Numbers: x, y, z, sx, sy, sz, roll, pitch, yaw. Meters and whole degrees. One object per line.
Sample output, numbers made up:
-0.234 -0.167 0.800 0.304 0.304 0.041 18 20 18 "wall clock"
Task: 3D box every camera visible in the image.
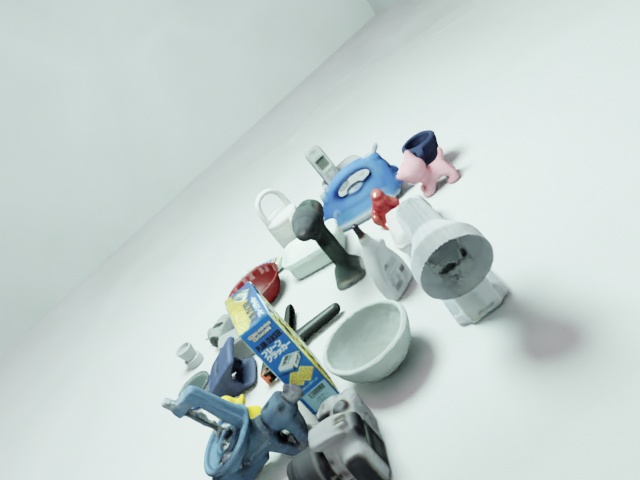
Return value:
0.015 0.304 0.840 0.136 0.101 0.143 -34 24 9 "camera"

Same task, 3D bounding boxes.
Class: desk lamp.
0.205 0.035 0.917 0.118 0.214 0.203 -36 24 5 "desk lamp"

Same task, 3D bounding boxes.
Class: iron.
0.086 -0.128 1.471 0.258 0.142 0.118 -35 24 6 "iron"

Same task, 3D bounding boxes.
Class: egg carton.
0.200 -0.033 1.227 0.107 0.069 0.150 -33 24 12 "egg carton"

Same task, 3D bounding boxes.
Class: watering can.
-0.092 -0.054 1.520 0.172 0.194 0.101 -15 33 42 "watering can"

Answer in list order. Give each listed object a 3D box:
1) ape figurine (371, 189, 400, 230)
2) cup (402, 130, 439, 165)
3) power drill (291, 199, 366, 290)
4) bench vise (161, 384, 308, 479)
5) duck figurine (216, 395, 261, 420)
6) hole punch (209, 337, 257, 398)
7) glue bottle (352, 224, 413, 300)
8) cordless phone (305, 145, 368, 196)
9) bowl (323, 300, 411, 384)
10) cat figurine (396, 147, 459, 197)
0.149 -0.081 1.358 0.077 0.092 0.076 -30 25 18 "ape figurine"
0.263 -0.206 1.419 0.091 0.095 0.117 -29 25 20 "cup"
0.011 0.004 1.252 0.075 0.209 0.229 -34 24 10 "power drill"
-0.137 0.287 0.935 0.208 0.220 0.121 -45 25 -16 "bench vise"
-0.166 0.331 1.066 0.104 0.086 0.077 -37 24 2 "duck figurine"
-0.196 0.275 1.202 0.101 0.091 0.108 -35 24 7 "hole punch"
0.112 0.033 1.101 0.037 0.173 0.078 -7 38 49 "glue bottle"
0.053 -0.208 1.605 0.148 0.185 0.093 -47 25 -20 "cordless phone"
0.092 0.186 0.978 0.167 0.075 0.167 -31 25 16 "bowl"
0.244 -0.168 1.348 0.127 0.118 0.067 -32 24 13 "cat figurine"
